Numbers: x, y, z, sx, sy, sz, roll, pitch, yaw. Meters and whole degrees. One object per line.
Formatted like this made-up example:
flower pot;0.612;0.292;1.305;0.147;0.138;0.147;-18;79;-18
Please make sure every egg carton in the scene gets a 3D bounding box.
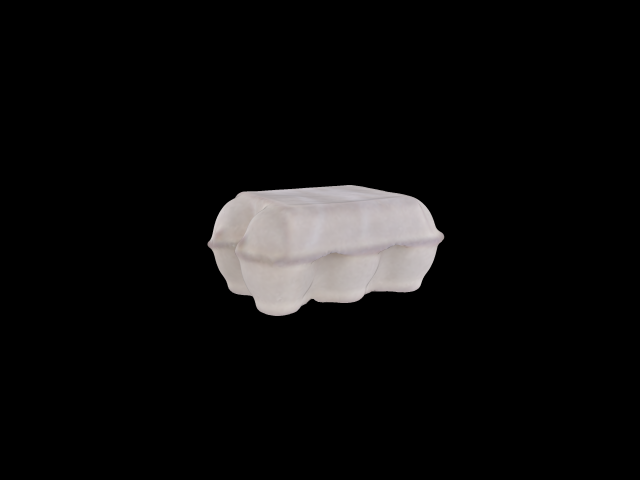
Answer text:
egg carton;0.004;0.001;0.400;0.151;0.069;0.107;-7;14;-30
